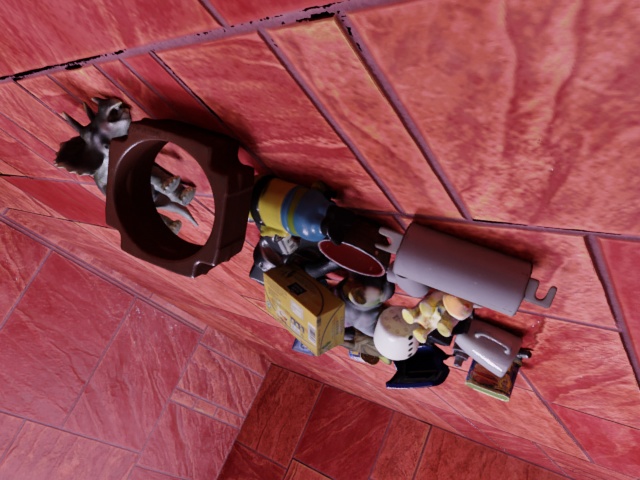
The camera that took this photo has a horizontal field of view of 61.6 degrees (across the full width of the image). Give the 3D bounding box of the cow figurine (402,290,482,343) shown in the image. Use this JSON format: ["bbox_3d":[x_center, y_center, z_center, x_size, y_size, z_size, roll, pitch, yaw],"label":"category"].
[{"bbox_3d":[0.213,0.108,0.879,0.068,0.098,0.167,57,154,5],"label":"cow figurine"}]

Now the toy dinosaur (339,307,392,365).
[{"bbox_3d":[0.159,0.211,1.209,0.198,0.105,0.471,25,159,-24],"label":"toy dinosaur"}]

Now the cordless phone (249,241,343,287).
[{"bbox_3d":[-0.048,0.045,1.081,0.146,0.089,0.184,34,149,-21],"label":"cordless phone"}]

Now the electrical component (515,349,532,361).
[{"bbox_3d":[0.368,0.216,1.065,0.063,0.021,0.094,33,161,-22],"label":"electrical component"}]

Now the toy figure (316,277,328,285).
[{"bbox_3d":[-0.053,0.098,1.222,0.155,0.057,0.064,7,173,40],"label":"toy figure"}]

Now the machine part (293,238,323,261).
[{"bbox_3d":[-0.002,-0.003,0.914,0.084,0.039,0.139,23,154,-8],"label":"machine part"}]

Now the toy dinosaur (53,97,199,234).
[{"bbox_3d":[-0.341,-0.104,0.976,0.192,0.131,0.404,36,167,6],"label":"toy dinosaur"}]

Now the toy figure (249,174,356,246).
[{"bbox_3d":[-0.038,-0.049,0.781,0.180,0.082,0.089,19,143,41],"label":"toy figure"}]

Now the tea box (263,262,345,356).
[{"bbox_3d":[-0.031,0.122,0.990,0.170,0.068,0.098,37,137,42],"label":"tea box"}]

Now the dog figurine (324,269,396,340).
[{"bbox_3d":[0.049,0.109,1.023,0.192,0.108,0.219,-6,153,8],"label":"dog figurine"}]

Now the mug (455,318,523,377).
[{"bbox_3d":[0.305,0.189,0.986,0.107,0.081,0.109,28,168,20],"label":"mug"}]

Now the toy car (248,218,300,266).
[{"bbox_3d":[-0.077,-0.014,0.951,0.074,0.056,0.201,38,167,19],"label":"toy car"}]

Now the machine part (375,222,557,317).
[{"bbox_3d":[0.190,0.038,0.724,0.243,0.079,0.079,20,161,14],"label":"machine part"}]

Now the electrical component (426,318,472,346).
[{"bbox_3d":[0.230,0.160,1.008,0.048,0.075,0.119,27,165,-8],"label":"electrical component"}]

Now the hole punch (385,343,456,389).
[{"bbox_3d":[0.201,0.266,1.105,0.142,0.092,0.115,-15,149,30],"label":"hole punch"}]

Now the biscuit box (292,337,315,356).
[{"bbox_3d":[-0.020,0.216,1.343,0.063,0.059,0.203,17,-164,1],"label":"biscuit box"}]

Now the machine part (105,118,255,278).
[{"bbox_3d":[-0.202,-0.062,0.771,0.202,0.200,0.087,19,-158,19],"label":"machine part"}]
